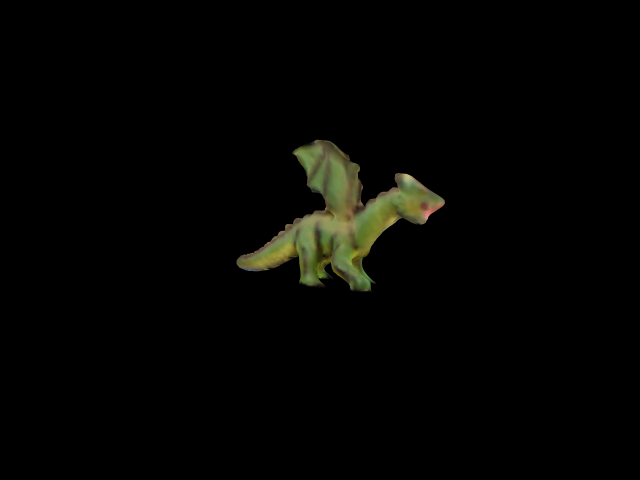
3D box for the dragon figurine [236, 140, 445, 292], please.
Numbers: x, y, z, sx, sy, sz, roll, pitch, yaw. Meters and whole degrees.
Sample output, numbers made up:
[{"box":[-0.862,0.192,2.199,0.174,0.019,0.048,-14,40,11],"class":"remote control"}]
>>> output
[{"box":[0.003,-0.043,0.850,0.410,0.241,0.123,5,8,33],"class":"dragon figurine"}]
